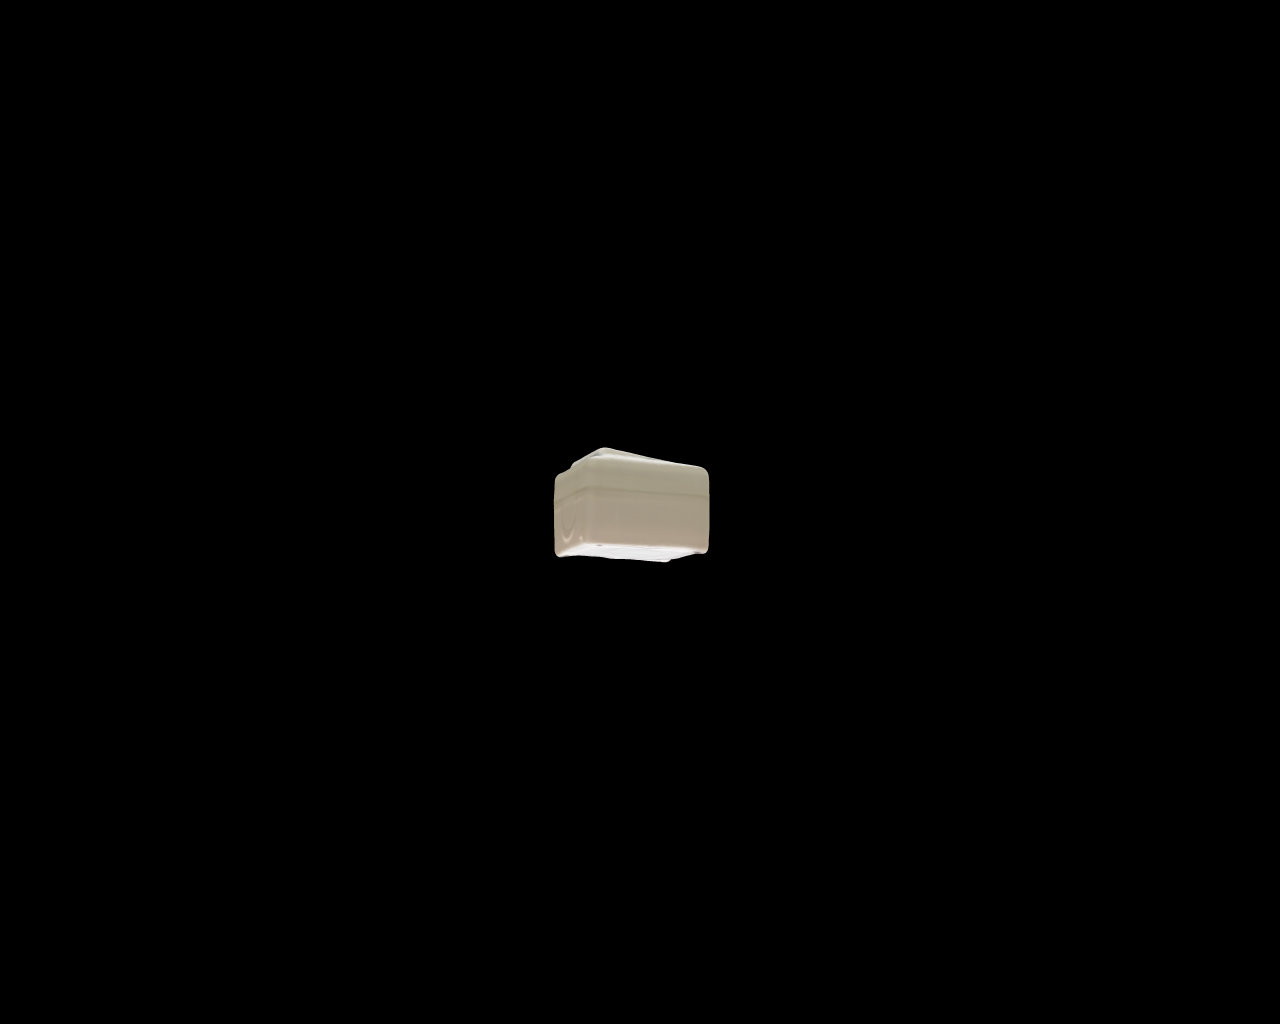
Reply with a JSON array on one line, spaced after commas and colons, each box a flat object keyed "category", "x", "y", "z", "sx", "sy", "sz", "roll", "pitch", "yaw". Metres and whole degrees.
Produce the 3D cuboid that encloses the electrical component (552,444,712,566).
[{"category": "electrical component", "x": 0.001, "y": -0.003, "z": 0.650, "sx": 0.096, "sy": 0.061, "sz": 0.061, "roll": 5, "pitch": -11, "yaw": -24}]
